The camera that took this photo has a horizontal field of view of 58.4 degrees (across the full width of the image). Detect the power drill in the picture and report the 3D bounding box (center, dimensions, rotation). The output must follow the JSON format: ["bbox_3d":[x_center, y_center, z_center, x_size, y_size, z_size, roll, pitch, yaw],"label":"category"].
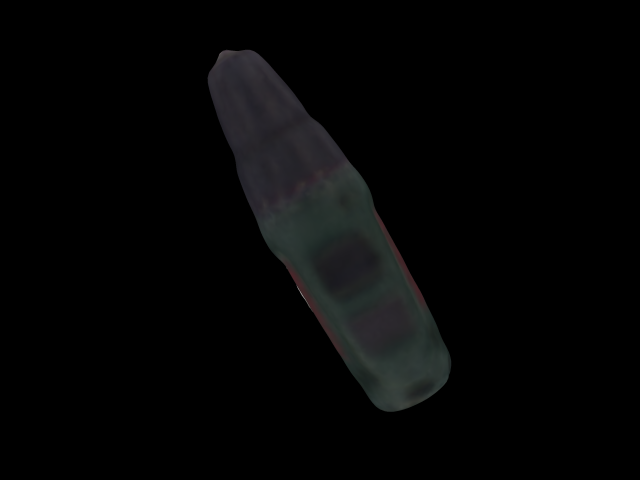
[{"bbox_3d":[0.004,0.001,0.400,0.075,0.208,0.229,-32,86,-2],"label":"power drill"}]
